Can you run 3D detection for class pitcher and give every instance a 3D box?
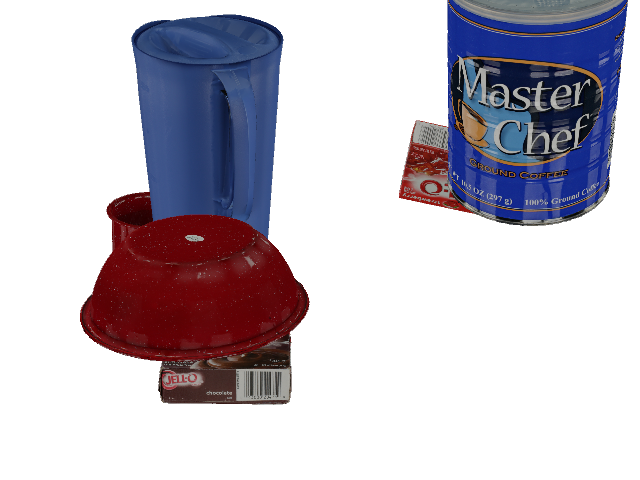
[{"bbox_3d":[-0.099,-0.075,0.987,0.145,0.243,0.149,13,32,18],"label":"pitcher"}]

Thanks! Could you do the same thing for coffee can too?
[{"bbox_3d":[0.126,-0.095,0.637,0.103,0.140,0.103,-4,37,3],"label":"coffee can"}]

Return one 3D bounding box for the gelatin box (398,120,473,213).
[{"bbox_3d":[0.115,-0.057,0.889,0.089,0.030,0.073,13,-35,4],"label":"gelatin box"}]

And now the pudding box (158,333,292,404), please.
[{"bbox_3d":[-0.082,0.109,0.941,0.113,0.039,0.090,2,18,-3],"label":"pudding box"}]

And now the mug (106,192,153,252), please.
[{"bbox_3d":[-0.197,-0.003,1.189,0.093,0.081,0.117,-18,34,-38],"label":"mug"}]

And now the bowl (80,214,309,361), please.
[{"bbox_3d":[-0.088,0.023,0.746,0.162,0.055,0.162,-1,23,0],"label":"bowl"}]
